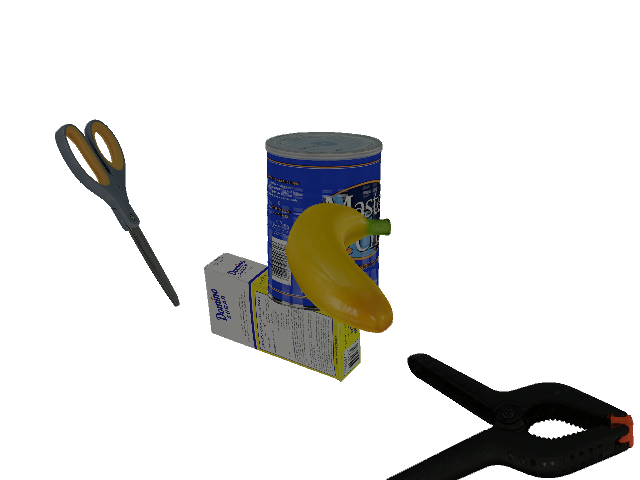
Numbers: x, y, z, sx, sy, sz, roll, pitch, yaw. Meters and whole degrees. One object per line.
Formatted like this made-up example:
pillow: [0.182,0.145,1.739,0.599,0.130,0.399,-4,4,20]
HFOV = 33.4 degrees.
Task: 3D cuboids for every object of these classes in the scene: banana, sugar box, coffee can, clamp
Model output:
banana: [0.012,0.008,0.682,0.069,0.037,0.197,1,19,4]
sugar box: [-0.042,0.080,1.153,0.176,0.093,0.048,19,38,31]
coffee can: [0.003,-0.020,0.952,0.103,0.140,0.103,0,15,0]
clamp: [0.155,0.166,0.906,0.210,0.036,0.164,3,41,22]

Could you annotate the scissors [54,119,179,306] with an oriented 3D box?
scissors: [-0.186,-0.036,1.038,0.016,0.201,0.096,-24,26,22]
